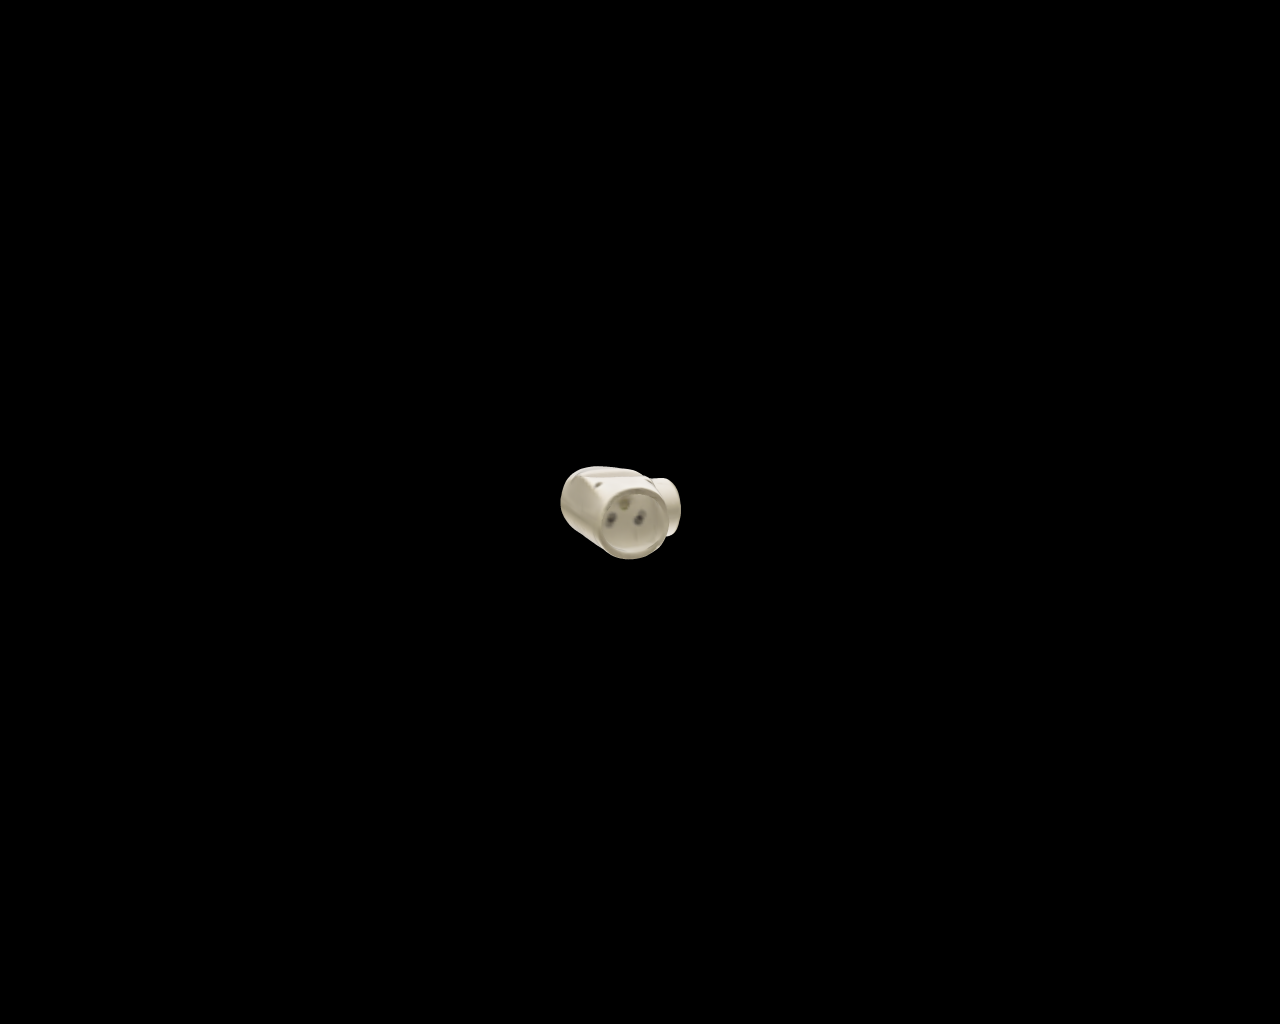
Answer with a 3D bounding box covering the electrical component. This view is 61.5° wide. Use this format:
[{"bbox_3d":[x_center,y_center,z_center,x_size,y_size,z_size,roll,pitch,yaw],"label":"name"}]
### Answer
[{"bbox_3d":[0.001,-0.003,0.650,0.079,0.043,0.077,-4,13,-19],"label":"electrical component"}]
